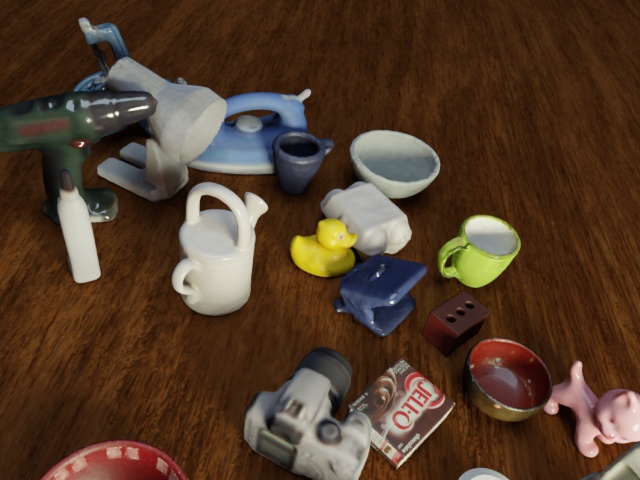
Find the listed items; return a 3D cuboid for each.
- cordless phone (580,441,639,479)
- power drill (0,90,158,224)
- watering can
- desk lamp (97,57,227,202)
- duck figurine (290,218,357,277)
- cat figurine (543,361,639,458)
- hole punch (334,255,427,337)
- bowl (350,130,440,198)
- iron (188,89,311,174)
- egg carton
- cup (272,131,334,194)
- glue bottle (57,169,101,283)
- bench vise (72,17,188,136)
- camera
[{"bbox_3d":[0.322,0.294,0.571,0.094,0.185,0.147,-20,51,-30],"label":"cordless phone"},{"bbox_3d":[-0.353,-0.125,0.841,0.230,0.208,0.075,-5,45,-18],"label":"power drill"},{"bbox_3d":[-0.136,-0.002,0.771,0.101,0.194,0.173,12,43,0],"label":"watering can"},{"bbox_3d":[-0.255,-0.168,0.905,0.203,0.213,0.118,24,44,12],"label":"desk lamp"},{"bbox_3d":[0.008,0.003,0.879,0.104,0.086,0.077,10,43,-2],"label":"duck figurine"},{"bbox_3d":[0.357,0.209,0.719,0.067,0.118,0.127,-18,50,-28],"label":"cat figurine"},{"bbox_3d":[0.085,0.067,0.826,0.101,0.091,0.109,33,47,21],"label":"hole punch"},{"bbox_3d":[0.131,-0.128,1.054,0.167,0.075,0.167,7,43,-6],"label":"bowl"},{"bbox_3d":[-0.135,-0.204,1.024,0.259,0.141,0.118,-7,46,-19],"label":"iron"},{"bbox_3d":[0.073,-0.033,0.944,0.107,0.069,0.150,-21,52,-31],"label":"egg carton"},{"bbox_3d":[-0.031,-0.133,1.007,0.118,0.095,0.091,-19,51,-29],"label":"cup"},{"bbox_3d":[-0.329,-0.025,0.766,0.037,0.173,0.078,-17,50,-27],"label":"glue bottle"},{"bbox_3d":[-0.342,-0.288,1.007,0.208,0.220,0.121,-25,54,-33],"label":"bench vise"},{"bbox_3d":[0.002,0.193,0.666,0.143,0.101,0.137,24,44,12],"label":"camera"}]
